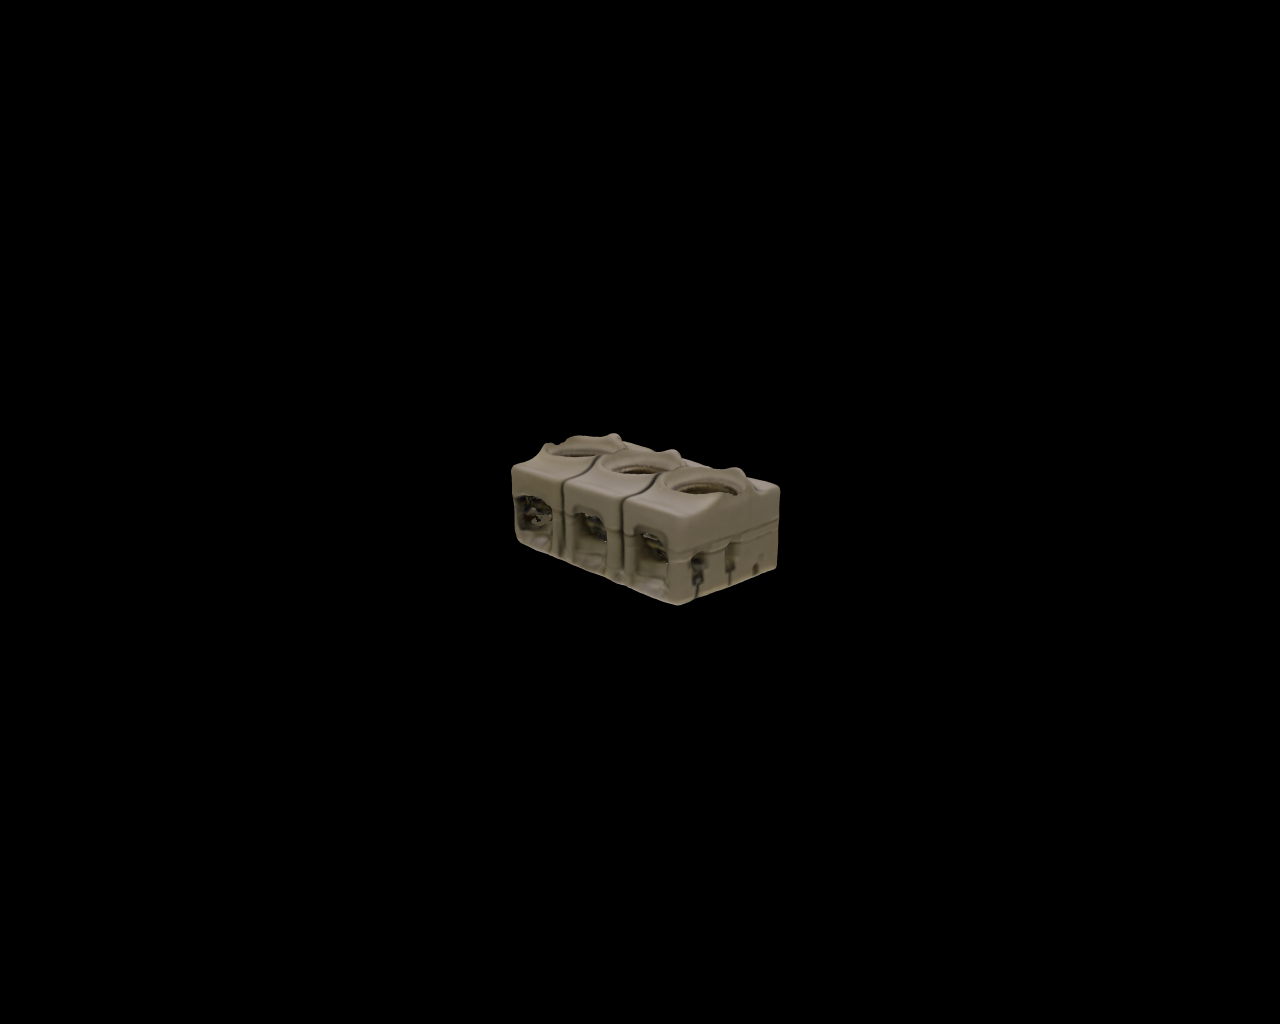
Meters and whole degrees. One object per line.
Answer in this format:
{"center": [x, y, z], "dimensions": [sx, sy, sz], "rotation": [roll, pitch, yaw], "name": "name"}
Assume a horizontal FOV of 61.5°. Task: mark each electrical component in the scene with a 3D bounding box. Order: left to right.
{"center": [0.001, -0.003, 0.650], "dimensions": [0.090, 0.061, 0.150], "rotation": [-18, 26, -41], "name": "electrical component"}
